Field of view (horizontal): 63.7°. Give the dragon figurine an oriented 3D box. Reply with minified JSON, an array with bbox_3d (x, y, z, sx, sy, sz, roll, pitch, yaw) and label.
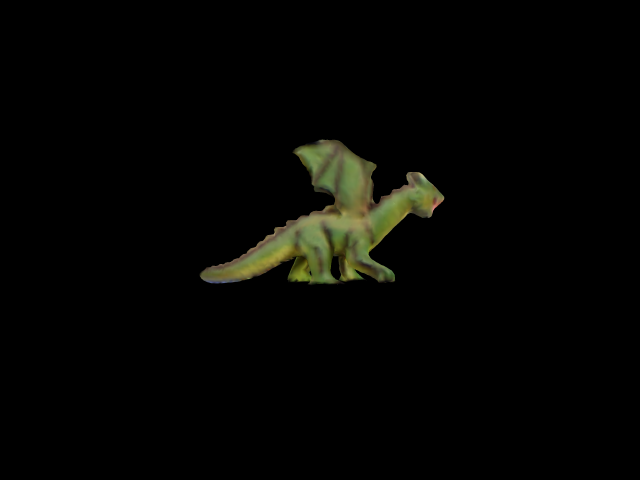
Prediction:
[{"bbox_3d":[0.003,-0.043,0.850,0.410,0.243,0.122,0,1,0],"label":"dragon figurine"}]
